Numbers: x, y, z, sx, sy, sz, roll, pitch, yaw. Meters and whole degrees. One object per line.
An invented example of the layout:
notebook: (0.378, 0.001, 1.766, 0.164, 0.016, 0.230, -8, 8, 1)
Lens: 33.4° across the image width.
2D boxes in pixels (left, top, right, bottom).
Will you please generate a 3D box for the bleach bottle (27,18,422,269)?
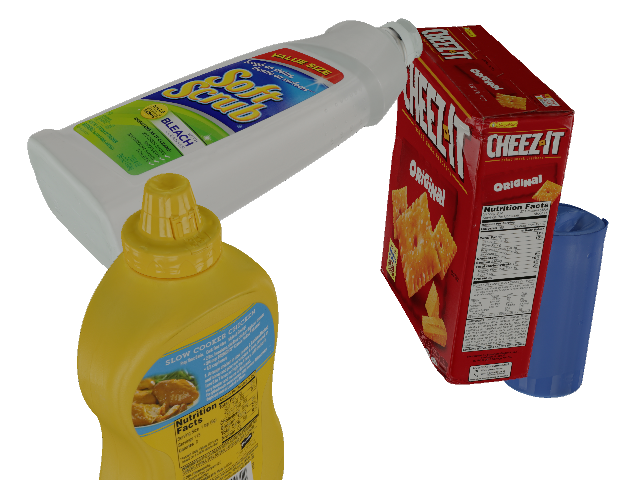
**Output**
bleach bottle: (-0.044, -0.077, 0.657, 0.250, 0.068, 0.103, -32, 50, -24)

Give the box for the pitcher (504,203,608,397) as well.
pitcher: (0.289, 0.080, 1.398, 0.149, 0.243, 0.144, 6, 20, 16)

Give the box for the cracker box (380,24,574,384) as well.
cracker box: (0.103, -0.028, 0.779, 0.072, 0.214, 0.164, -6, 32, -14)

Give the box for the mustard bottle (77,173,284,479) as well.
mustard bottle: (-0.061, 0.057, 0.475, 0.096, 0.192, 0.058, -28, 43, -35)
